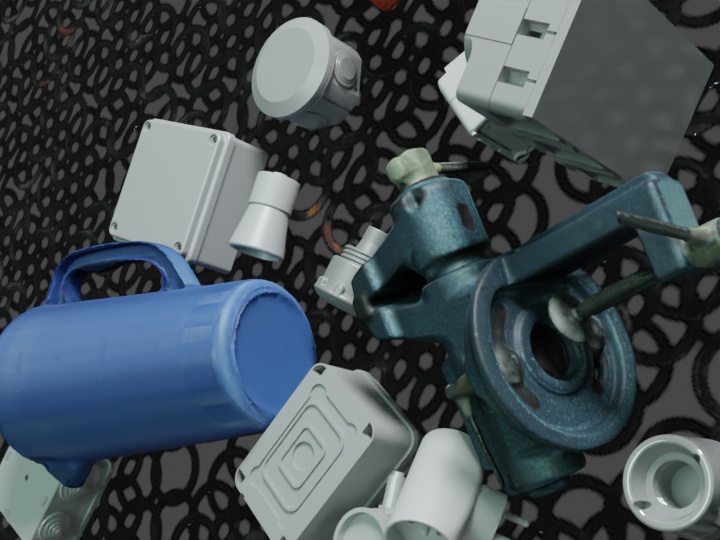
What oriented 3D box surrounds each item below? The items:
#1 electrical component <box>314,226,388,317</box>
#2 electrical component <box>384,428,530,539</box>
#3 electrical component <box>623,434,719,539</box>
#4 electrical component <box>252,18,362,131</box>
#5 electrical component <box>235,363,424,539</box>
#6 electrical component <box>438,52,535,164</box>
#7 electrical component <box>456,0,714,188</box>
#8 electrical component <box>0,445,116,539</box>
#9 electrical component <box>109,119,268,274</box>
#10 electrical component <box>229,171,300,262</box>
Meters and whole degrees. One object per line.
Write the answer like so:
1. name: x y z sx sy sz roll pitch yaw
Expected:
1. electrical component: 0.000 0.000 0.758 0.048 0.048 0.062 25 87 42
2. electrical component: 0.063 0.144 0.647 0.079 0.077 0.043 23 131 6
3. electrical component: 0.173 0.115 0.571 0.055 0.047 0.055 -14 68 37
4. electrical component: -0.041 -0.150 0.834 0.080 0.051 0.080 -14 68 37
5. electrical component: -0.021 0.128 0.725 0.113 0.057 0.078 -54 50 14
6. electrical component: 0.107 -0.128 0.693 0.096 0.062 0.061 -43 53 22
7. electrical component: 0.128 -0.109 0.610 0.062 0.150 0.089 25 93 42
8. electrical component: -0.268 0.181 0.927 0.100 0.048 0.099 33 98 41
9. electrical component: -0.143 -0.062 0.889 0.109 0.056 0.108 16 87 42
10. electrical component: -0.071 -0.043 0.834 0.044 0.044 0.065 9 78 42
